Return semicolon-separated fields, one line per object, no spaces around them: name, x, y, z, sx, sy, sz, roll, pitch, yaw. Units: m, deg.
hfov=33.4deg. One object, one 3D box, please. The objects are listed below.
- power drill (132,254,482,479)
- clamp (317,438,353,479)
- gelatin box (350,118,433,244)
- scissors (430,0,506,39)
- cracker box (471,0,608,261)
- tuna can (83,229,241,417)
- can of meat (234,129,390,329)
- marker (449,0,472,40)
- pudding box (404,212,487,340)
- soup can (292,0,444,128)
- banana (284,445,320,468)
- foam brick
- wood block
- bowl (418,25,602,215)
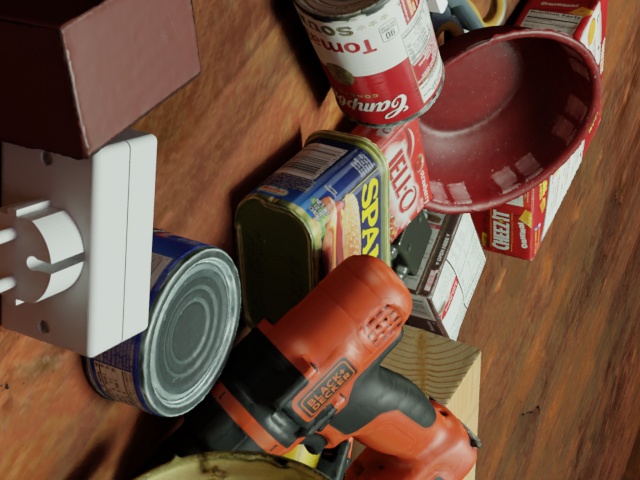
power drill;0.002;0.117;0.596;0.184;0.057;0.187;-43;139;-3
clamp;-0.003;0.218;0.758;0.120;0.039;0.171;54;50;-83
gelatin box;0.037;-0.036;0.690;0.073;0.030;0.089;-47;147;-22
scissors;0.068;-0.167;0.719;0.201;0.016;0.096;13;107;-54
cracker box;0.196;-0.114;0.963;0.213;0.072;0.164;-57;151;-37
tuna can;-0.073;0.040;0.510;0.086;0.034;0.086;-43;140;-50
can of meat;-0.004;0.001;0.612;0.083;0.058;0.102;-43;140;-46
marker;0.108;-0.145;0.816;0.020;0.020;0.121;-52;147;-41
pudding box;0.098;0.027;0.871;0.090;0.039;0.113;-68;157;-19
soup can;0.028;-0.119;0.599;0.068;0.069;0.102;-66;154;-20
banana;-0.019;0.130;0.681;0.069;0.037;0.198;-127;-127;-83
foam brick;-0.087;-0.072;0.392;0.078;0.053;0.051;-48;143;-46
wood block;0.063;0.175;0.814;0.090;0.090;0.206;-46;143;-46
bowl;0.114;-0.095;0.756;0.162;0.162;0.055;74;-6;-48
